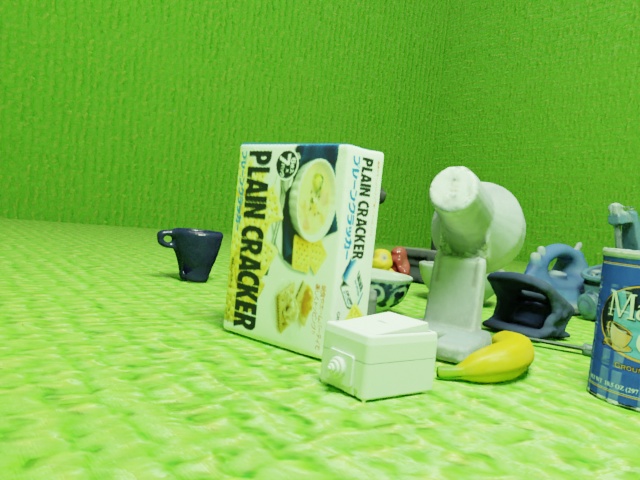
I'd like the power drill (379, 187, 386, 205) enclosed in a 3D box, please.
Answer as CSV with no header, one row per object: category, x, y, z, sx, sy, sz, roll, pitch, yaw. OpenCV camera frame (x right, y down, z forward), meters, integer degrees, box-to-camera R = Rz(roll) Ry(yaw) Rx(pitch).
power drill,0.014,-0.008,1.116,0.228,0.208,0.076,7,3,28

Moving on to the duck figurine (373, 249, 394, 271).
duck figurine,0.129,0.062,1.193,0.077,0.086,0.105,7,3,32

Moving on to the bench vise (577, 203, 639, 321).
bench vise,0.578,0.045,1.079,0.208,0.220,0.121,4,3,-37

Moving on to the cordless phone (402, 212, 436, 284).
cordless phone,0.263,0.015,1.426,0.147,0.185,0.094,7,3,22

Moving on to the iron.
iron,0.455,0.070,1.125,0.259,0.141,0.118,3,4,-43

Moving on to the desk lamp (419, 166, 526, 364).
desk lamp,0.172,0.024,0.697,0.117,0.213,0.204,7,3,28

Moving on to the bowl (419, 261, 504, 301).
bowl,0.271,0.086,1.107,0.167,0.075,0.167,6,3,0

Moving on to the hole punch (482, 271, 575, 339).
hole punch,0.302,0.093,0.832,0.101,0.091,0.108,4,3,-37

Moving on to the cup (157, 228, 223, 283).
cup,-0.235,0.028,1.025,0.118,0.095,0.091,4,3,-31

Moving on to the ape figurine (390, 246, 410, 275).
ape figurine,0.169,0.059,1.267,0.076,0.092,0.077,4,3,-30
